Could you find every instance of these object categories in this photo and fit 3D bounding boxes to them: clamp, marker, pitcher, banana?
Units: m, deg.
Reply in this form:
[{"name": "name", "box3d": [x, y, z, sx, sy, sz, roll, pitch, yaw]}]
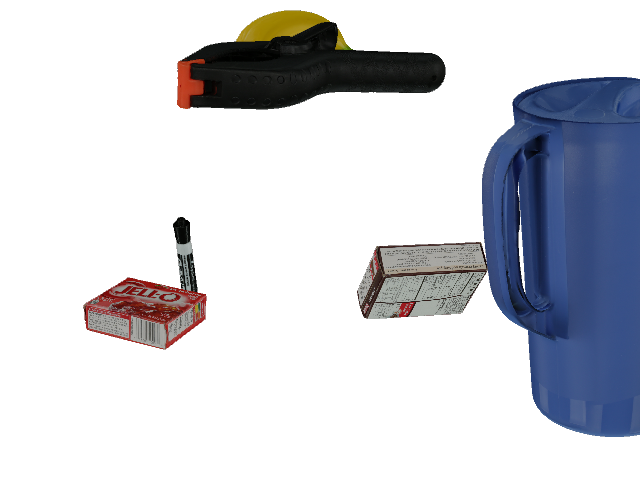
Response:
[{"name": "clamp", "box3d": [-0.020, -0.112, 0.676, 0.171, 0.039, 0.120, -8, 20, -30]}, {"name": "marker", "box3d": [-0.151, 0.028, 1.203, 0.020, 0.121, 0.020, -2, 31, 1]}, {"name": "pitcher", "box3d": [0.195, 0.013, 0.751, 0.149, 0.243, 0.145, 1, 20, 14]}, {"name": "banana", "box3d": [-0.030, -0.183, 0.984, 0.070, 0.037, 0.197, 38, 32, 20]}]

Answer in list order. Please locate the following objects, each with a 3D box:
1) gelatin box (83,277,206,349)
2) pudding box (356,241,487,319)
[{"name": "gelatin box", "box3d": [-0.161, 0.065, 0.986, 0.089, 0.030, 0.073, 11, 22, 22]}, {"name": "pudding box", "box3d": [0.102, 0.041, 1.076, 0.113, 0.039, 0.090, -4, -33, -15]}]
